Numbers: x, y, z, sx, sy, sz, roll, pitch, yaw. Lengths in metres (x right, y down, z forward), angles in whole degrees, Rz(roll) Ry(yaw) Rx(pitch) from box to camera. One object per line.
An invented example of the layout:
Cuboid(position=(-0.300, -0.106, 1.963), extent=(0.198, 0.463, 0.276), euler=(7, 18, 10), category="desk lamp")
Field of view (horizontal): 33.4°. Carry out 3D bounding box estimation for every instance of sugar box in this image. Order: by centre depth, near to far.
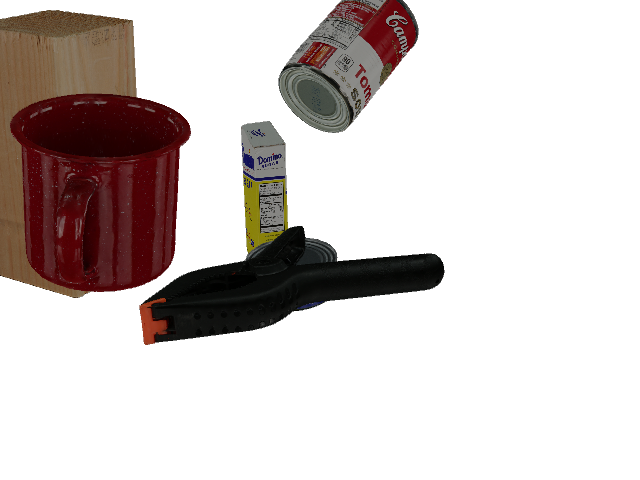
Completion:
Cuboid(position=(-0.070, -0.051, 1.329), extent=(0.048, 0.176, 0.093), euler=(-9, 25, -12), category="sugar box")

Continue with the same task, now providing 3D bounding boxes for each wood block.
Cuboid(position=(-0.206, -0.072, 0.855), extent=(0.091, 0.206, 0.090), euler=(13, 25, 27), category="wood block")

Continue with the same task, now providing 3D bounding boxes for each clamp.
Cuboid(position=(-0.028, 0.032, 0.745), extent=(0.165, 0.036, 0.209), euler=(8, 19, 42), category="clamp")

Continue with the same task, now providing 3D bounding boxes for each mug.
Cuboid(position=(-0.118, -0.020, 0.566), extent=(0.093, 0.081, 0.117), euler=(5, 27, -2), category="mug")

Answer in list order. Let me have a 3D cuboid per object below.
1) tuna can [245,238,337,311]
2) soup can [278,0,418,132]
Cuboid(position=(-0.026, 0.031, 0.993), extent=(0.086, 0.034, 0.086), euler=(-3, 28, 2), category="tuna can")
Cuboid(position=(0.022, -0.141, 0.826), extent=(0.068, 0.102, 0.068), euler=(28, -28, 17), category="soup can")
